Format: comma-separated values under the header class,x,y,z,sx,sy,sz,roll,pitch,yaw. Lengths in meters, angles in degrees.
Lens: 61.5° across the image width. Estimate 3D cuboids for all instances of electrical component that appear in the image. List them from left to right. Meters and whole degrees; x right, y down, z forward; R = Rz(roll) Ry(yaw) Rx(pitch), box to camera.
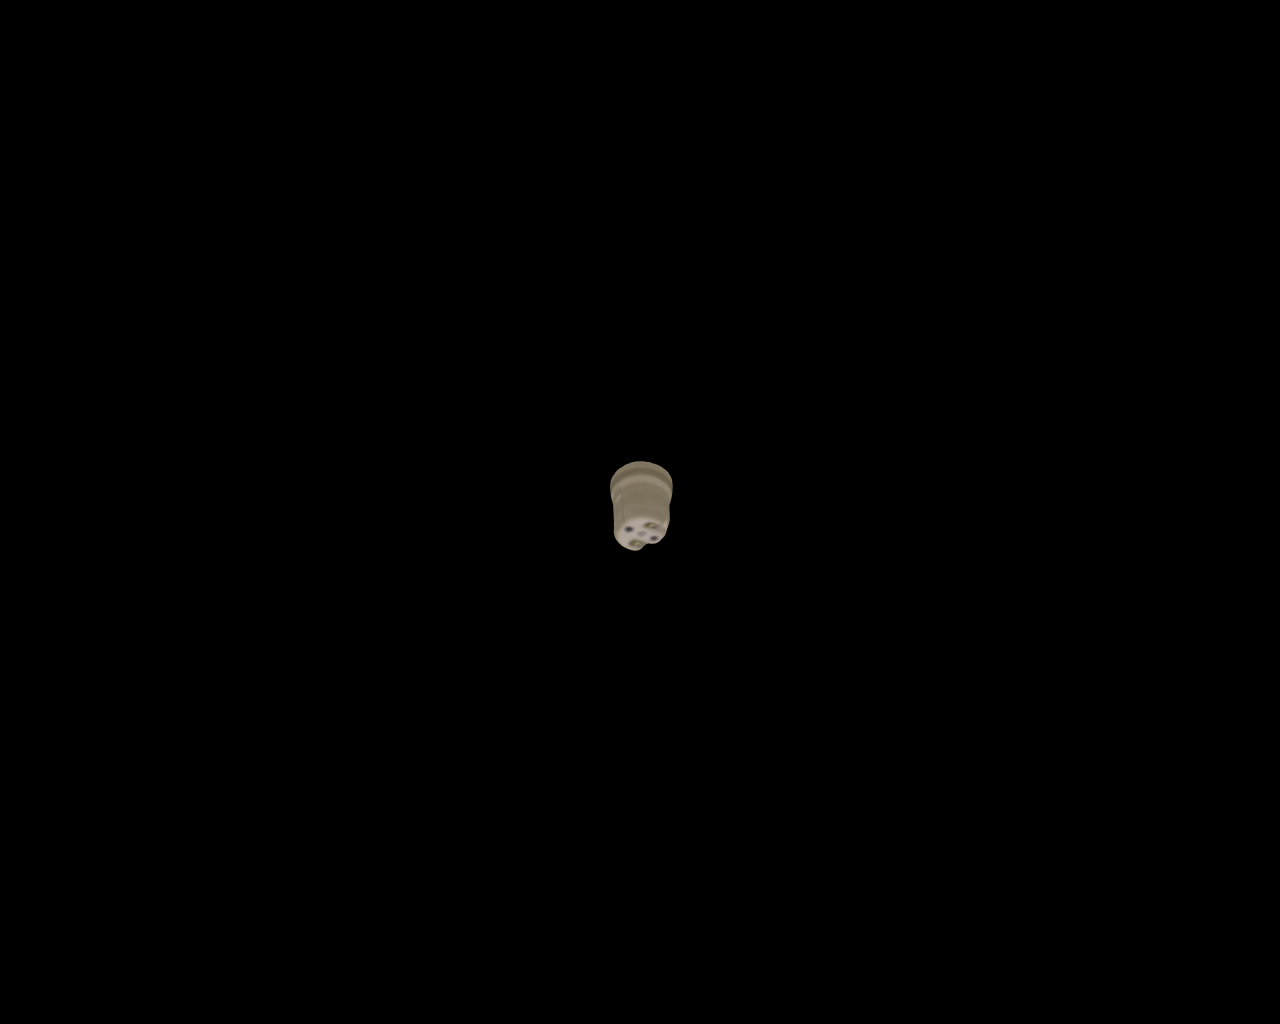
class,x,y,z,sx,sy,sz,roll,pitch,yaw
electrical component,0.001,-0.003,0.650,0.040,0.040,0.046,0,45,0
